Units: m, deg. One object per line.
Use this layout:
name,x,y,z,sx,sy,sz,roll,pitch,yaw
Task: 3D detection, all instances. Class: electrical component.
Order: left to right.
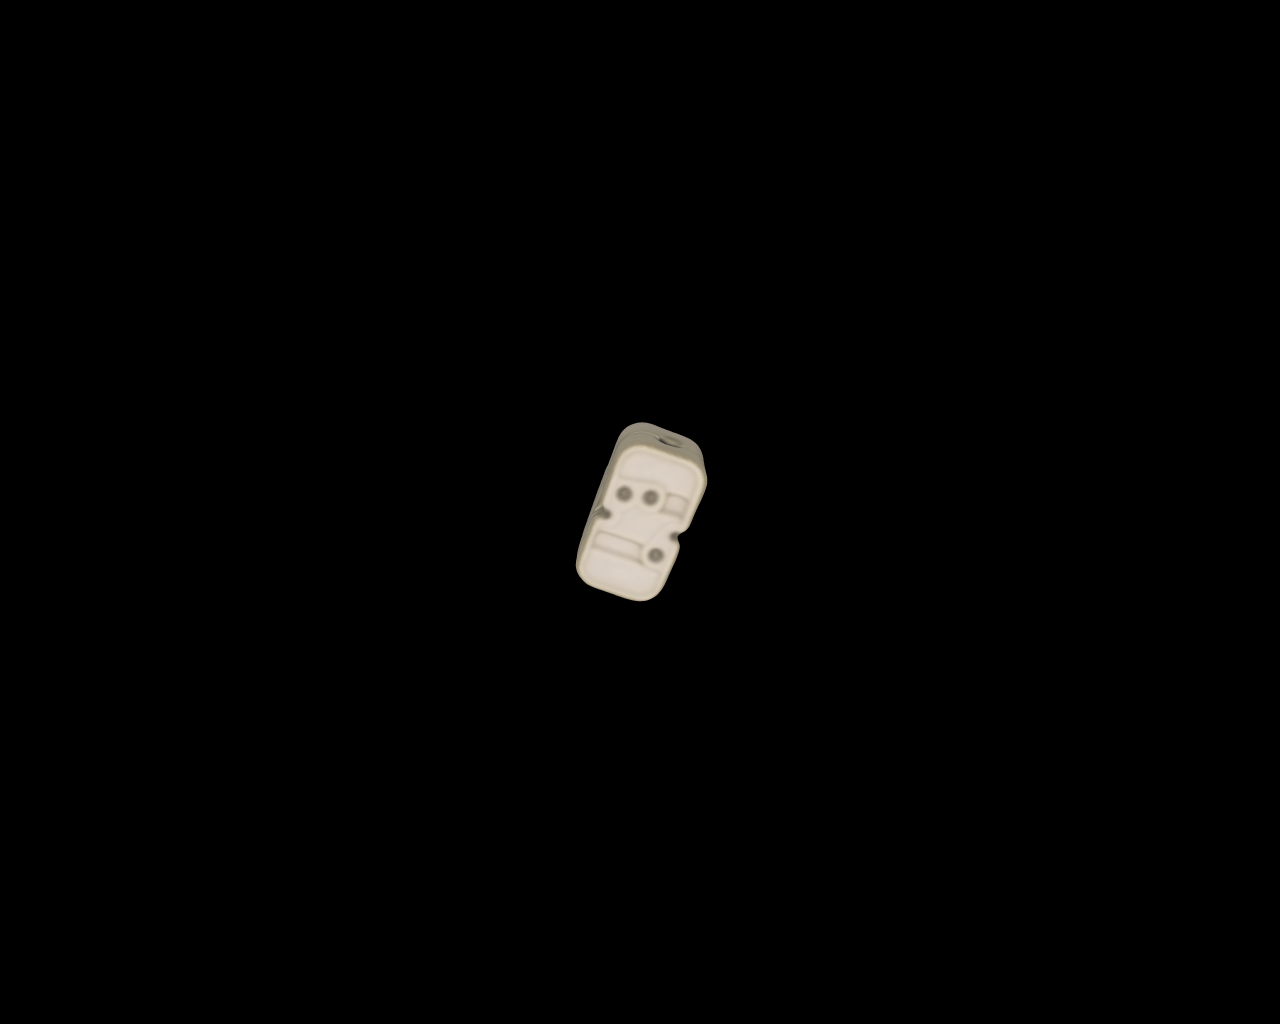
electrical component,0.001,-0.003,0.650,0.054,0.095,0.059,19,20,-7
